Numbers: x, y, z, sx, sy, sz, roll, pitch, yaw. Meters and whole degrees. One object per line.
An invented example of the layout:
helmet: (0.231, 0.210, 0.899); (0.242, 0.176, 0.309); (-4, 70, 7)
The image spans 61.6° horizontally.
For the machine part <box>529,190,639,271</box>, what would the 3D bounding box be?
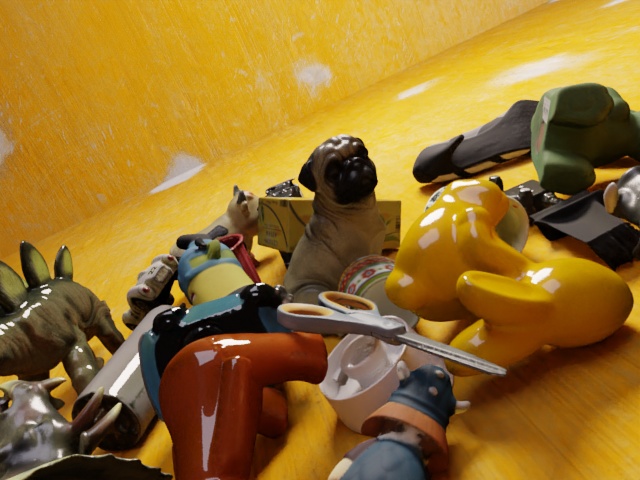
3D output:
machine part: (0.265, -0.015, 0.531); (0.084, 0.039, 0.139); (-18, 18, 9)

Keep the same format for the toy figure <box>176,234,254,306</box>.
toy figure: (-0.121, 0.058, 0.655); (0.089, 0.082, 0.180); (-35, 48, 2)

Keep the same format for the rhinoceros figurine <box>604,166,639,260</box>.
rhinoceros figurine: (0.253, 0.013, 0.361); (0.073, 0.112, 0.190); (-22, 27, 16)

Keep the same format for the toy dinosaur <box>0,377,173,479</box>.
toy dinosaur: (-0.169, 0.232, 0.305); (0.192, 0.131, 0.405); (-30, 26, -14)

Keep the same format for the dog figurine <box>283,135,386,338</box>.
dog figurine: (0.000, -0.004, 0.592); (0.172, 0.190, 0.121); (-28, 19, -5)

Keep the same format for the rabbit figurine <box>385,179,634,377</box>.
rabbit figurine: (0.150, 0.032, 0.429); (0.173, 0.121, 0.162); (19, 29, 33)

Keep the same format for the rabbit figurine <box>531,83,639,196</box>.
rabbit figurine: (0.341, -0.115, 0.626); (0.170, 0.121, 0.159); (6, 14, 11)

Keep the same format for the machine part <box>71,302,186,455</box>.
machine part: (-0.200, 0.149, 0.608); (0.079, 0.079, 0.243); (-19, 21, 17)

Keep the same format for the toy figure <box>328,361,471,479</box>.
toy figure: (0.048, 0.141, 0.344); (0.058, 0.064, 0.154); (-28, 14, 40)

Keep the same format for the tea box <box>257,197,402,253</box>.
tea box: (0.013, -0.022, 0.708); (0.169, 0.068, 0.098); (-1, 6, -28)

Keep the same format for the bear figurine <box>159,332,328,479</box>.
bear figurine: (-0.051, 0.161, 0.370); (0.120, 0.132, 0.196); (-60, 34, 29)

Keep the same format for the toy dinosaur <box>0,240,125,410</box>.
toy dinosaur: (-0.334, 0.107, 0.633); (0.105, 0.198, 0.471); (-29, 6, -4)

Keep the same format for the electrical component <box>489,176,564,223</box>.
electrical component: (0.237, -0.051, 0.647); (0.078, 0.045, 0.102); (-24, 19, 7)

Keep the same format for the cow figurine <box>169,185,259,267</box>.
cow figurine: (-0.153, -0.005, 0.883); (0.195, 0.127, 0.086); (-30, 22, -6)

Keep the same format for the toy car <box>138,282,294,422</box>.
toy car: (-0.089, 0.109, 0.536); (0.162, 0.109, 0.103); (-25, -15, 0)

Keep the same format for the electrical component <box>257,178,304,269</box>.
electrical component: (-0.043, -0.021, 0.805); (0.058, 0.114, 0.134); (-24, 17, 10)

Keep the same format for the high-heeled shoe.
high-heeled shoe: (0.273, -0.146, 0.868); (0.249, 0.086, 0.145); (-12, -17, -17)

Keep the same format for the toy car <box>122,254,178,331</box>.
toy car: (-0.241, 0.081, 0.765); (0.073, 0.056, 0.201); (-60, 6, -33)
